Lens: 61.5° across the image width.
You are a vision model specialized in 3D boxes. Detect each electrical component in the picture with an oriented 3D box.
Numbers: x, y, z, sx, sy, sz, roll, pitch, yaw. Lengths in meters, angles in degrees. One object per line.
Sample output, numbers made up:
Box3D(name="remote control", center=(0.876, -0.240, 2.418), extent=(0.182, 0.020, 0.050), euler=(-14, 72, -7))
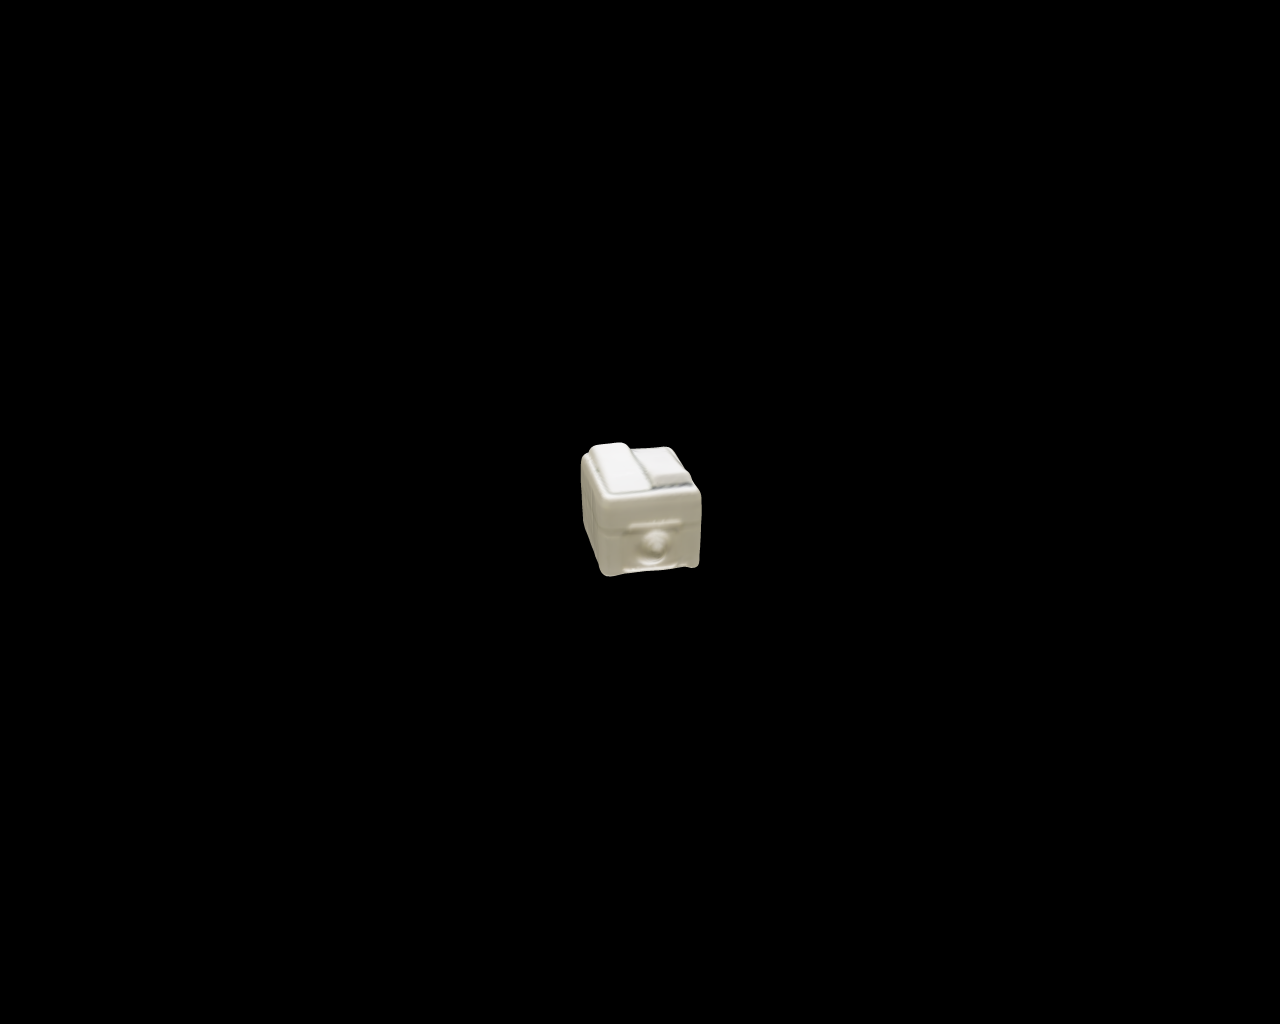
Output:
Box3D(name="electrical component", center=(0.001, -0.003, 0.650), extent=(0.062, 0.061, 0.096), euler=(-5, 25, -10))
